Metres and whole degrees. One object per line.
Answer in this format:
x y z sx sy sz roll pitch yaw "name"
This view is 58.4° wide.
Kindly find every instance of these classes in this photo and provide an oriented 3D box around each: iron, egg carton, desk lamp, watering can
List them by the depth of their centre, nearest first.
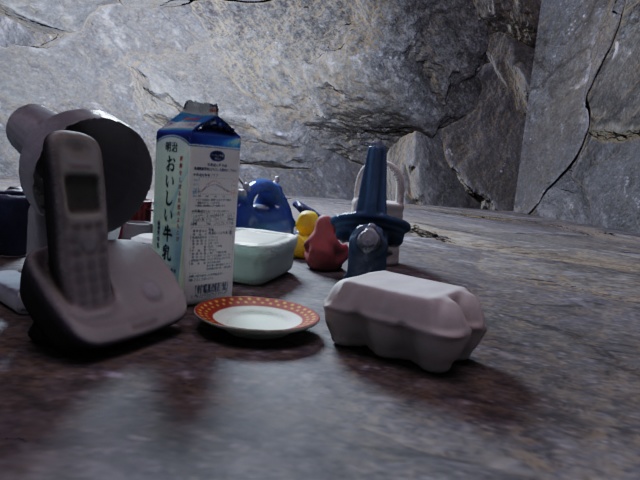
0.083 0.076 0.564 0.149 0.069 0.107 10 9 32 "egg carton"
-0.276 -0.034 0.601 0.202 0.213 0.118 12 10 40 "desk lamp"
0.108 -0.053 1.075 0.101 0.194 0.173 5 8 -1 "watering can"
-0.133 -0.064 1.194 0.118 0.141 0.259 7 8 16 "iron"

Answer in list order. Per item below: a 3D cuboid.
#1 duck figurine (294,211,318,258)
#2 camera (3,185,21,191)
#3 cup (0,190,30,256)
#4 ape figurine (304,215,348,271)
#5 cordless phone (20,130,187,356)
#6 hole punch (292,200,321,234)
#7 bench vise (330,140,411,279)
-0.027 -0.013 1.091 0.077 0.086 0.105 8 8 19 "duck figurine"
-0.507 -0.058 1.054 0.136 0.101 0.143 8 8 22 "camera"
-0.471 -0.024 0.846 0.118 0.095 0.091 1 9 -30 "cup"
0.009 0.003 0.971 0.077 0.092 0.076 9 9 27 "ape figurine"
-0.189 -0.001 0.517 0.094 0.185 0.148 8 8 23 "cordless phone"
-0.016 -0.042 1.297 0.101 0.091 0.108 4 8 -11 "hole punch"
0.085 -0.035 0.825 0.122 0.220 0.207 3 8 -13 "bench vise"
